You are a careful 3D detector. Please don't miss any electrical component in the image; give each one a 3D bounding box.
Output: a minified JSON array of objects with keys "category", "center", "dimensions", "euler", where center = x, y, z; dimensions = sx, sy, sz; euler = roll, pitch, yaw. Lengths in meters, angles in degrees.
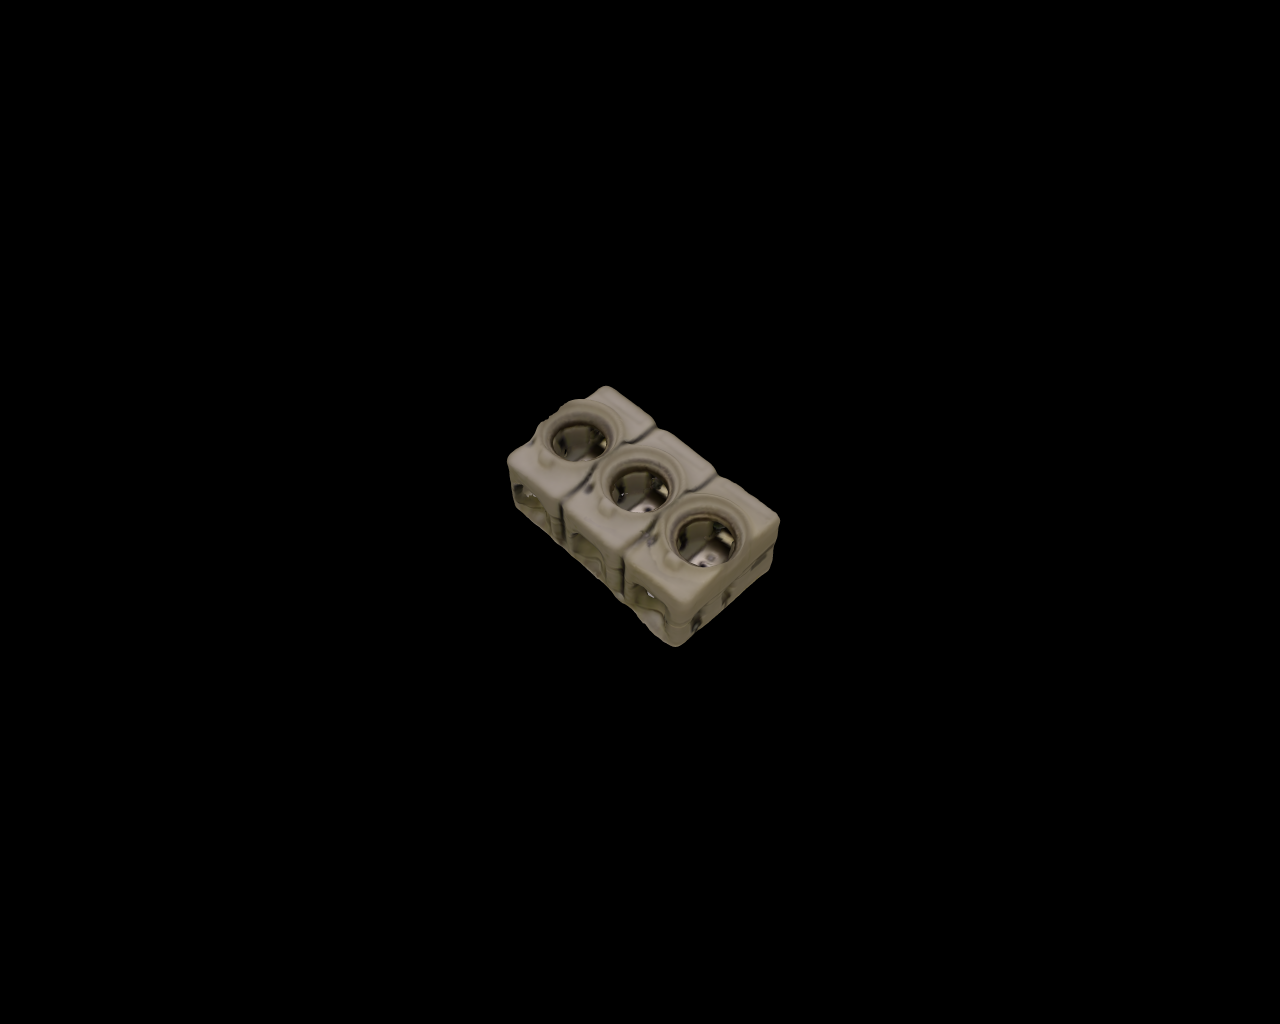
[{"category":"electrical component","center":[0.001,-0.003,0.650],"dimensions":[0.090,0.061,0.150],"euler":[-39,63,-25]}]
